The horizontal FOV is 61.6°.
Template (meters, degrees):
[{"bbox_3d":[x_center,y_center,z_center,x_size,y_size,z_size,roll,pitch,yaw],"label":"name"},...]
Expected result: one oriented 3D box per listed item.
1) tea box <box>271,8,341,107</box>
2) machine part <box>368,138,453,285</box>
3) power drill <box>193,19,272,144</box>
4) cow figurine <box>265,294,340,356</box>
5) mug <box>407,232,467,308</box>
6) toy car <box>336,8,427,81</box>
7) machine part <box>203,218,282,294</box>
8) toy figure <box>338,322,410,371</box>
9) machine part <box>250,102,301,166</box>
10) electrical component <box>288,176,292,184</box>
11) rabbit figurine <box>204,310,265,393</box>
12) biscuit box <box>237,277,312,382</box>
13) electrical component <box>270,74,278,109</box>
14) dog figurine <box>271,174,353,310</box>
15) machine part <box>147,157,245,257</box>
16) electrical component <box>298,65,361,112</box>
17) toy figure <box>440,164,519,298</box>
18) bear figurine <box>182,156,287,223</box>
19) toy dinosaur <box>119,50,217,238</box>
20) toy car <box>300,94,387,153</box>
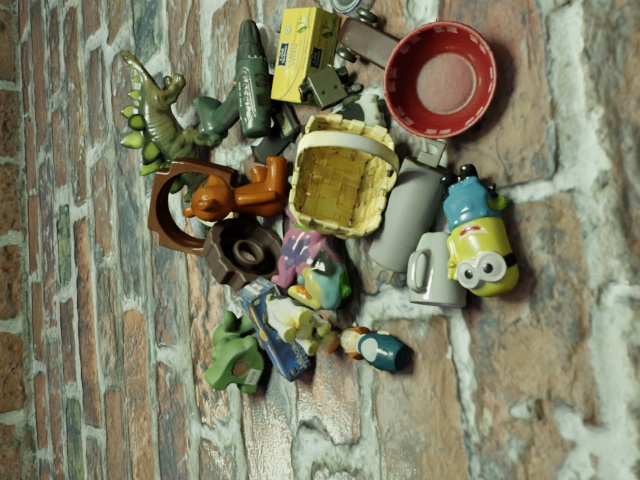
[{"bbox_3d":[-0.029,-0.342,1.015,0.098,0.068,0.169,20,106,45],"label":"tea box"},{"bbox_3d":[0.139,-0.038,0.831,0.079,0.079,0.243,38,116,41],"label":"machine part"},{"bbox_3d":[-0.175,-0.304,1.107,0.207,0.086,0.232,-19,79,39],"label":"power drill"},{"bbox_3d":[-0.032,0.152,0.958,0.098,0.167,0.068,32,84,41],"label":"cow figurine"},{"bbox_3d":[0.166,0.041,0.787,0.081,0.109,0.107,-10,70,52],"label":"mug"},{"bbox_3d":[0.106,-0.309,0.879,0.202,0.053,0.089,41,115,34],"label":"toy car"},{"bbox_3d":[-0.147,0.032,1.078,0.056,0.179,0.179,-52,55,37],"label":"machine part"},{"bbox_3d":[0.082,0.178,0.913,0.155,0.057,0.064,10,60,49],"label":"toy figure"},{"bbox_3d":[-0.094,-0.213,1.112,0.139,0.039,0.084,-45,67,36],"label":"machine part"},{"bbox_3d":[-0.040,-0.086,1.064,0.094,0.021,0.063,45,123,36],"label":"electrical component"},{"bbox_3d":[-0.196,0.229,1.176,0.170,0.121,0.159,38,115,57],"label":"rabbit figurine"},{"bbox_3d":[-0.083,0.171,1.014,0.063,0.059,0.202,18,136,55],"label":"biscuit box"},{"bbox_3d":[-0.117,-0.310,1.127,0.119,0.048,0.074,-4,88,49],"label":"electrical component"},{"bbox_3d":[-0.002,-0.003,0.965,0.192,0.108,0.219,25,107,45],"label":"dog figurine"},{"bbox_3d":[-0.268,-0.073,1.192,0.087,0.202,0.200,-80,3,-75],"label":"machine part"},{"bbox_3d":[0.012,-0.272,0.953,0.078,0.102,0.045,58,172,-1],"label":"electrical component"},{"bbox_3d":[0.221,-0.011,0.740,0.082,0.089,0.180,-41,52,54],"label":"toy figure"},{"bbox_3d":[-0.169,-0.098,1.067,0.120,0.196,0.132,-19,73,59],"label":"bear figurine"},{"bbox_3d":[-0.347,-0.222,1.270,0.105,0.198,0.470,-2,122,58],"label":"toy dinosaur"},{"bbox_3d":[0.034,-0.194,0.960,0.202,0.056,0.073,-21,81,47],"label":"toy car"}]
